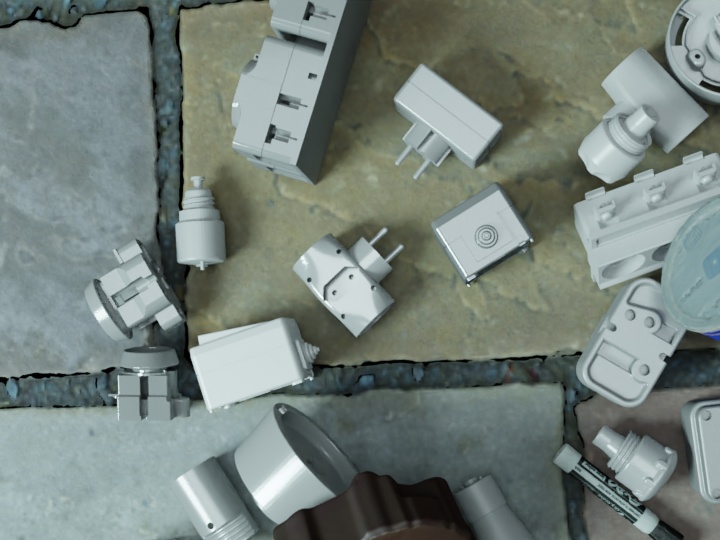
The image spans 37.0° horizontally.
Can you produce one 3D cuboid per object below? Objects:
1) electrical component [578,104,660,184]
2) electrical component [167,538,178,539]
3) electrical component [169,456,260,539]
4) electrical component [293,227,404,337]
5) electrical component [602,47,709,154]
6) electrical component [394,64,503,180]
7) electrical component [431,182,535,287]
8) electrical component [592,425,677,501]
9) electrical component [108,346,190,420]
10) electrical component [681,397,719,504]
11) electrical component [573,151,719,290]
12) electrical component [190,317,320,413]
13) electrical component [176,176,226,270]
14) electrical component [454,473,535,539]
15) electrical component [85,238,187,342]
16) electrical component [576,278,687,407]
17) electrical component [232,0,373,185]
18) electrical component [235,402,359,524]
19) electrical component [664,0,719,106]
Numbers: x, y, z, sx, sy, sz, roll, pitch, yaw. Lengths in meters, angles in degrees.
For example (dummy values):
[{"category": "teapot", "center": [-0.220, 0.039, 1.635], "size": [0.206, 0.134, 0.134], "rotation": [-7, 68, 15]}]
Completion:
[{"category": "electrical component", "center": [0.201, -0.099, 0.819], "size": [0.043, 0.043, 0.062], "rotation": [47, 130, 6]}, {"category": "electrical component", "center": [-0.183, 0.261, 0.871], "size": [0.077, 0.047, 0.065], "rotation": [-14, 85, 4]}, {"category": "electrical component", "center": [-0.115, 0.196, 0.871], "size": [0.043, 0.043, 0.081], "rotation": [-34, 84, 2]}, {"category": "electrical component", "center": [0.000, 0.000, 0.872], "size": [0.079, 0.043, 0.077], "rotation": [-44, 83, 1]}, {"category": "electrical component", "center": [0.222, -0.123, 0.858], "size": [0.079, 0.044, 0.077], "rotation": [-42, 83, 2]}, {"category": "electrical component", "center": [0.060, -0.109, 0.872], "size": [0.083, 0.047, 0.075], "rotation": [38, 91, 7]}, {"category": "electrical component", "center": [0.093, -0.030, 0.839], "size": [0.062, 0.096, 0.061], "rotation": [-32, 83, 3]}, {"category": "electrical component", "center": [0.213, 0.146, 0.842], "size": [0.062, 0.048, 0.048], "rotation": [35, 90, 13]}, {"category": "electrical component", "center": [-0.173, 0.092, 0.883], "size": [0.066, 0.048, 0.055], "rotation": [0, 94, 6]}, {"category": "electrical component", "center": [0.311, 0.134, 0.826], "size": [0.113, 0.057, 0.078], "rotation": [-7, 86, 5]}, {"category": "electrical component", "center": [0.234, -0.040, 0.841], "size": [0.121, 0.078, 0.063], "rotation": [-20, 63, 4]}, {"category": "electrical component", "center": [-0.081, 0.070, 0.866], "size": [0.096, 0.062, 0.061], "rotation": [-19, 85, 4]}, {"category": "electrical component", "center": [-0.132, -0.038, 0.889], "size": [0.040, 0.040, 0.078], "rotation": [-4, 86, 5]}, {"category": "electrical component", "center": [0.103, 0.195, 0.852], "size": [0.044, 0.044, 0.065], "rotation": [-30, 79, 3]}, {"category": "electrical component", "center": [-0.188, 0.022, 0.883], "size": [0.057, 0.058, 0.078], "rotation": [-31, 84, 0]}, {"category": "electrical component", "center": [0.212, 0.056, 0.840], "size": [0.054, 0.059, 0.095], "rotation": [31, 90, 7]}, {"category": "electrical component", "center": [-0.044, -0.171, 0.857], "size": [0.060, 0.105, 0.186], "rotation": [17, 88, 6]}, {"category": "electrical component", "center": [-0.050, 0.163, 0.837], "size": [0.060, 0.108, 0.108], "rotation": [-44, 83, 7]}, {"category": "electrical component", "center": [0.290, -0.178, 0.845], "size": [0.099, 0.064, 0.099], "rotation": [0, 86, 6]}]
